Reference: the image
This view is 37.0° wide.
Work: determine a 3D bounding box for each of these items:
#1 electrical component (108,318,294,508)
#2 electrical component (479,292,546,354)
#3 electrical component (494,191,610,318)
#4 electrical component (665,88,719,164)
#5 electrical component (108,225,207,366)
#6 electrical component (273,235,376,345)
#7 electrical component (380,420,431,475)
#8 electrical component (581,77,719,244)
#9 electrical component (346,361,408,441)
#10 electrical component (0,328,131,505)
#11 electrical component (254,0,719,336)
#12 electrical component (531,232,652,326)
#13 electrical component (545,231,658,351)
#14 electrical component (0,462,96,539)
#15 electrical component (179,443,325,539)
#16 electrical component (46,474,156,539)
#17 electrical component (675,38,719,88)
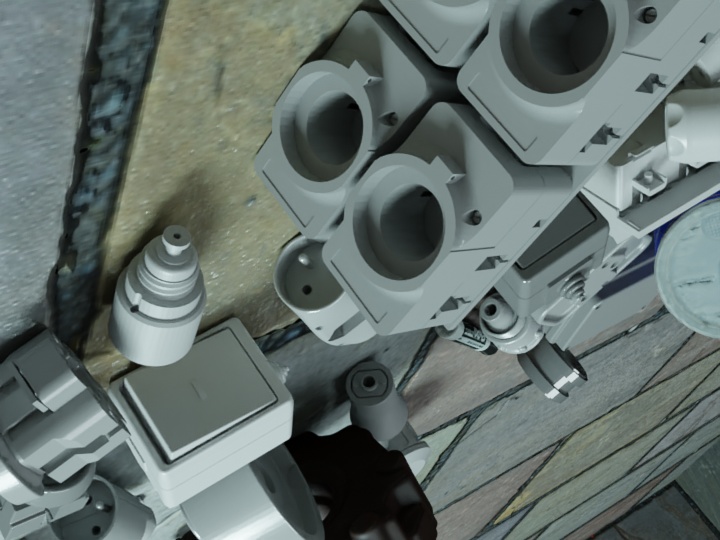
[{"bbox_3d":[-0.080,0.072,0.583,0.096,0.061,0.061,-29,156,-20],"label":"electrical component"},{"bbox_3d":[0.111,0.036,0.818,0.048,0.048,0.062,-43,150,13],"label":"electrical component"},{"bbox_3d":[0.097,-0.023,0.613,0.062,0.096,0.061,-34,157,-8],"label":"electrical component"},{"bbox_3d":[0.210,-0.085,0.626,0.062,0.043,0.043,-2,163,15],"label":"electrical component"},{"bbox_3d":[-0.088,0.010,0.478,0.040,0.040,0.078,-21,152,-34],"label":"electrical component"},{"bbox_3d":[0.000,0.000,0.585,0.079,0.043,0.077,-38,157,3],"label":"electrical component"},{"bbox_3d":[0.015,0.157,0.899,0.080,0.051,0.080,-31,157,-15],"label":"electrical component"},{"bbox_3d":[0.197,-0.078,0.696,0.121,0.079,0.063,-29,134,-19],"label":"electrical component"},{"bbox_3d":[0.010,0.094,0.786,0.044,0.044,0.065,-33,152,-10],"label":"electrical component"},{"bbox_3d":[-0.145,0.068,0.485,0.057,0.058,0.078,-37,158,-10],"label":"electrical component"},{"bbox_3d":[0.044,-0.073,0.429,0.060,0.105,0.186,-6,142,-51],"label":"electrical component"},{"bbox_3d":[0.146,-0.014,0.752,0.095,0.059,0.054,-45,156,17],"label":"electrical component"},{"bbox_3d":[0.194,0.008,0.866,0.113,0.057,0.078,-23,154,-31],"label":"electrical component"},{"bbox_3d":[-0.162,0.103,0.545,0.066,0.048,0.055,-19,159,-37],"label":"electrical component"},{"bbox_3d":[-0.076,0.137,0.662,0.060,0.108,0.108,-33,158,4],"label":"electrical component"},{"bbox_3d":[-0.154,0.153,0.653,0.043,0.043,0.081,-35,157,-6],"label":"electrical component"},{"bbox_3d":[0.210,-0.134,0.633,0.079,0.044,0.077,-38,157,1],"label":"electrical component"}]
